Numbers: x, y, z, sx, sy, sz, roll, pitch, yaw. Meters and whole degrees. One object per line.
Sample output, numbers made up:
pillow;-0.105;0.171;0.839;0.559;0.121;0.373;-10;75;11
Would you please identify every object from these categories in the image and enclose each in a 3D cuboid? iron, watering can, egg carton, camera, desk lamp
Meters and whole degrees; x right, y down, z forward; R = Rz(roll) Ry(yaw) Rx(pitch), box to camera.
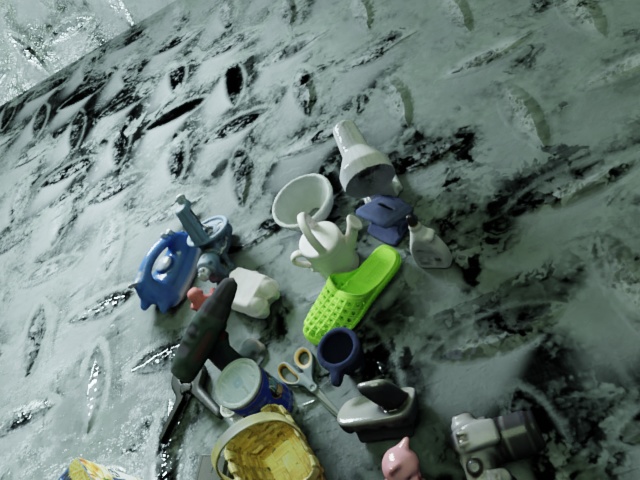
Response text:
iron;-0.409;0.059;1.518;0.118;0.142;0.258;2;58;32
watering can;0.011;0.003;1.269;0.173;0.195;0.100;-43;46;-3
egg carton;-0.168;0.127;1.371;0.149;0.070;0.107;13;65;37
camera;0.289;0.335;0.917;0.136;0.101;0.143;-23;48;15
desk lamp;0.105;-0.166;1.324;0.118;0.214;0.203;-29;47;10

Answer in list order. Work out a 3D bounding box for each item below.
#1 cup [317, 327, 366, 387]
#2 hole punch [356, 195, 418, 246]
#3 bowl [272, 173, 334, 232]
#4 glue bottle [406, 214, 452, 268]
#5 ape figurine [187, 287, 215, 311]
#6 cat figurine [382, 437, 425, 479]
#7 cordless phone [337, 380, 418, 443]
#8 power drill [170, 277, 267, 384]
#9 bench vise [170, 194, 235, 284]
cup;0.051;0.244;1.133;0.091;0.095;0.118;-11;52;25
hole punch;0.150;-0.059;1.302;0.108;0.091;0.101;28;75;42
bowl;-0.031;-0.081;1.440;0.167;0.075;0.167;-16;50;21
glue bottle;0.210;0.001;1.164;0.077;0.174;0.037;0;58;31
ape figurine;-0.291;0.148;1.414;0.077;0.092;0.076;-25;48;13
cat figurine;0.124;0.399;0.958;0.128;0.118;0.067;-44;46;-5
cordless phone;0.086;0.287;1.017;0.147;0.186;0.094;-19;49;18
power drill;-0.207;0.217;1.231;0.075;0.209;0.230;22;71;40
bench vise;-0.286;-0.008;1.438;0.121;0.220;0.207;-32;47;7
